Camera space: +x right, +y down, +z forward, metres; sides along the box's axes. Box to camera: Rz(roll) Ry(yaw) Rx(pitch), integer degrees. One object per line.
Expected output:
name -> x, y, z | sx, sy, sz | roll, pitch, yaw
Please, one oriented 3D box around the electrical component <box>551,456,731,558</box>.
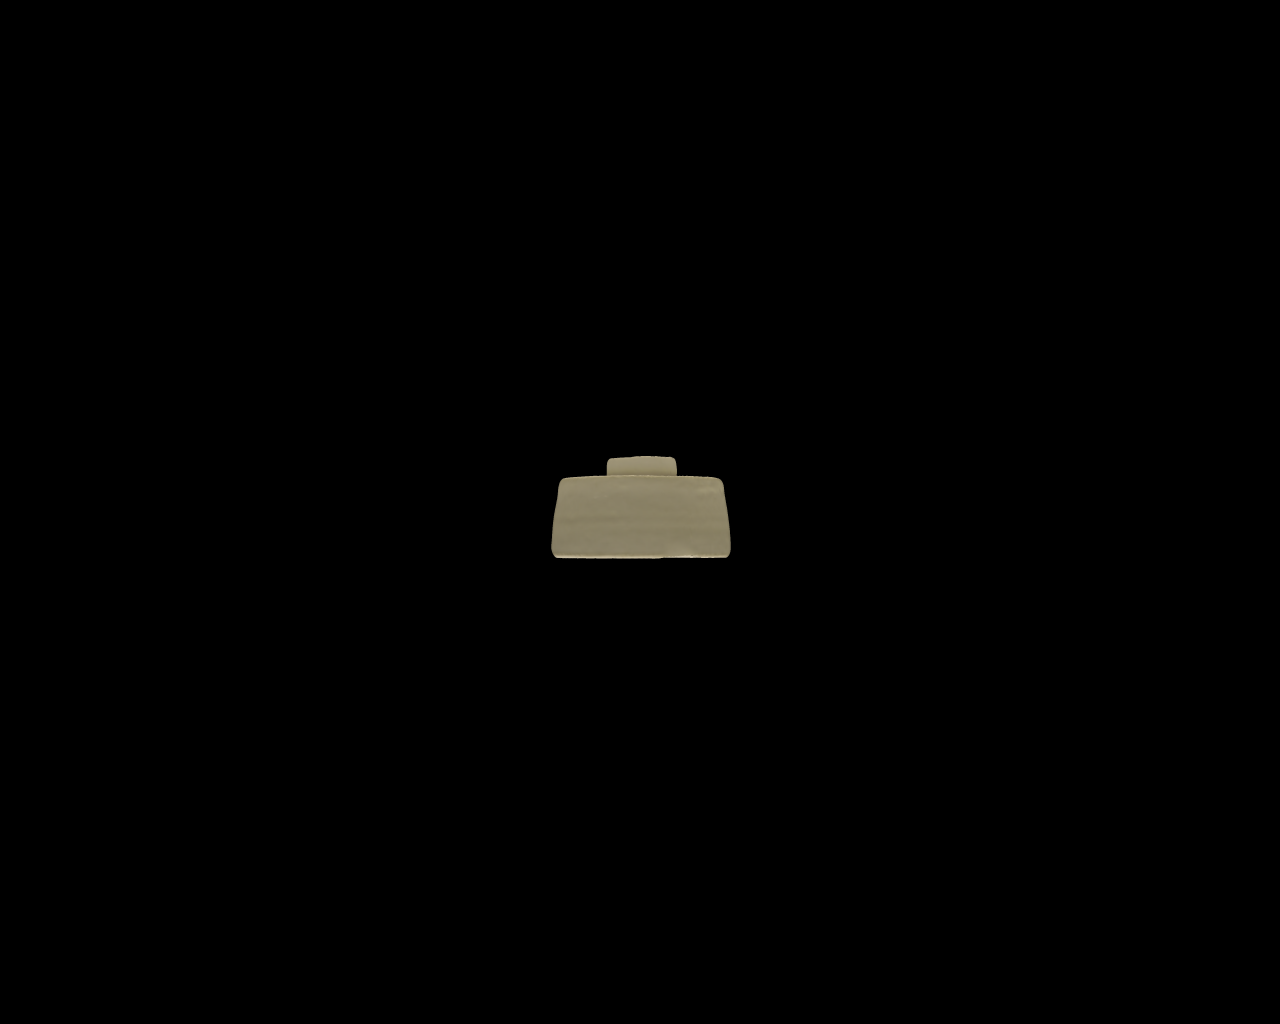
electrical component -> 0.001, -0.003, 0.650 | 0.108, 0.060, 0.108 | 0, -2, 0
